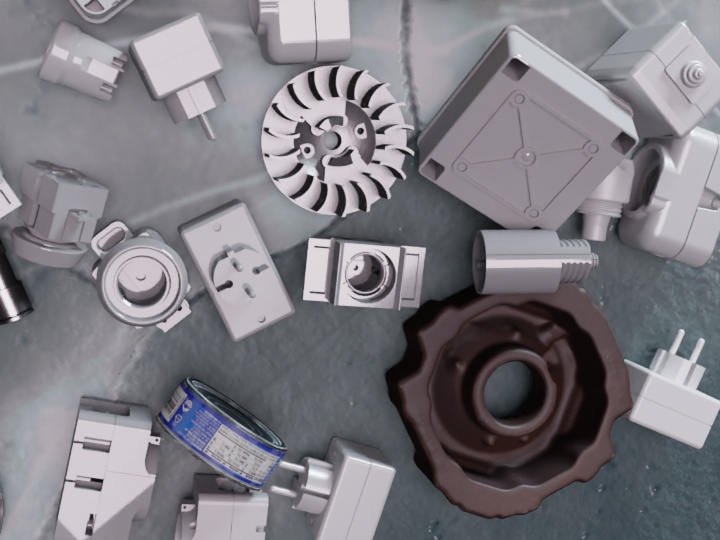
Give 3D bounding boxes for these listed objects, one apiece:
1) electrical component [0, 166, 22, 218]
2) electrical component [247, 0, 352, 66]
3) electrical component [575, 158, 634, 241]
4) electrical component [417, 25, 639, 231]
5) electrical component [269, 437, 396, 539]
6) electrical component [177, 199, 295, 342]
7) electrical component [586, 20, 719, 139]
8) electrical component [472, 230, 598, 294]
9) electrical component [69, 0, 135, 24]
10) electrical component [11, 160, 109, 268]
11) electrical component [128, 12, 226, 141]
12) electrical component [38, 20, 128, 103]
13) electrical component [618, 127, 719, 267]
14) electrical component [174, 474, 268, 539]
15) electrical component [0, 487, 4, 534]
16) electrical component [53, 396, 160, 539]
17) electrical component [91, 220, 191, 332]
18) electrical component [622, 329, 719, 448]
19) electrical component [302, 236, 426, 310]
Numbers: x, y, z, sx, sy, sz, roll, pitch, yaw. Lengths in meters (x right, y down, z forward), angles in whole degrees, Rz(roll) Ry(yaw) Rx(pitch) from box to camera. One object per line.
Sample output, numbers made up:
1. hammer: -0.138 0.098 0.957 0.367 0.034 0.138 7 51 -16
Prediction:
1. electrical component: -0.250 -0.064 0.666 0.042 0.064 0.081 -33 104 -7
2. electrical component: -0.041 -0.183 0.703 0.059 0.054 0.095 -5 99 -12
3. electrical component: 0.173 -0.052 0.777 0.043 0.043 0.062 5 98 -14
4. electrical component: 0.112 -0.089 0.728 0.109 0.056 0.108 31 121 -15
5. electrical component: -0.025 0.154 0.759 0.077 0.047 0.065 18 94 -15
6. electrical component: -0.080 0.002 0.709 0.047 0.076 0.083 -26 103 -8
7. electrical component: 0.206 -0.128 0.746 0.061 0.096 0.061 -45 105 -3
8. electrical component: 0.120 -0.006 0.723 0.081 0.043 0.043 0 98 -6
9. electrical component: -0.171 -0.219 0.666 0.078 0.057 0.113 -39 104 -5
10. electrical component: -0.195 -0.034 0.689 0.048 0.066 0.055 5 108 -48
11. electrical component: -0.111 -0.118 0.690 0.047 0.066 0.076 -26 103 -8
12. electrical component: -0.177 -0.132 0.687 0.046 0.040 0.040 23 92 -21
13. electrical component: 0.230 -0.057 0.784 0.059 0.054 0.095 17 94 -15
14. electrical component: -0.099 0.192 0.745 0.056 0.050 0.089 5 97 -14
15. electrical component: -0.268 0.160 0.705 0.062 0.048 0.048 1 98 -7
16. electrical component: -0.168 0.137 0.721 0.056 0.050 0.089 11 95 -14
17. electrical component: -0.143 0.006 0.705 0.058 0.057 0.078 -38 104 -5
18. electrical component: 0.235 0.083 0.809 0.066 0.047 0.076 23 92 -15
19. electrical component: 0.000 0.000 0.734 0.081 0.064 0.042 5 98 -13
